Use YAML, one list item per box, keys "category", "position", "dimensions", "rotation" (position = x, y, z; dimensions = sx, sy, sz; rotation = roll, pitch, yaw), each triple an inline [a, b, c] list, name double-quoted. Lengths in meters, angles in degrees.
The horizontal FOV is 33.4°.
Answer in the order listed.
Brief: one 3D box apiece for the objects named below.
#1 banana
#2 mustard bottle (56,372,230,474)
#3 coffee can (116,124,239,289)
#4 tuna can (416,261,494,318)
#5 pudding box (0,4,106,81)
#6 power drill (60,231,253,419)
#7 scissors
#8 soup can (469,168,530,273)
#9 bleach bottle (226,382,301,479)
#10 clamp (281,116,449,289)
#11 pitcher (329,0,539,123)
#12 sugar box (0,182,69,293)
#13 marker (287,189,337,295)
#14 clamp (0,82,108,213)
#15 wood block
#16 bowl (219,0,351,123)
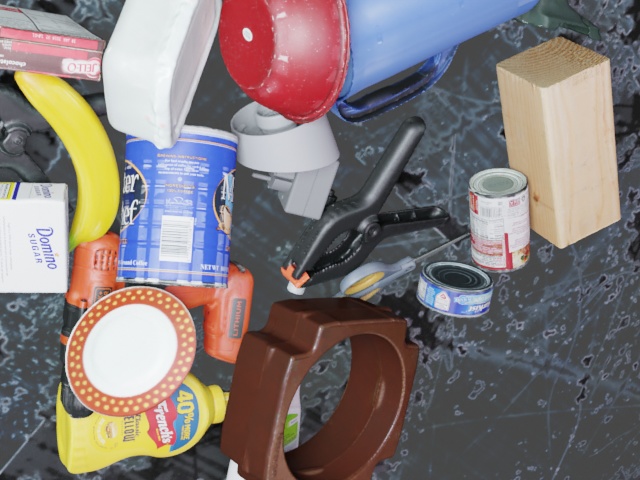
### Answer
- category: "banana"
  position: [-0.213, -0.070, 0.937]
  dimensions: [0.069, 0.037, 0.198]
  rotation: [-24, 131, -26]
- category: "mustard bottle"
  position: [-0.175, 0.182, 1.117]
  dimensions: [0.191, 0.058, 0.096]
  rotation: [-5, 103, -29]
- category: "coffee can"
  position: [-0.130, -0.028, 0.973]
  dimensions: [0.102, 0.103, 0.140]
  rotation: [6, 86, -32]
- category: "tuna can"
  position: [0.155, 0.055, 1.223]
  dimensions: [0.086, 0.086, 0.034]
  rotation: [-4, 115, -28]
- category: "pudding box"
  position: [-0.235, -0.162, 0.866]
  dimensions: [0.089, 0.114, 0.039]
  rotation: [4, 110, -31]
- category: "power drill"
  position: [-0.163, 0.085, 1.057]
  dimensions: [0.187, 0.057, 0.184]
  rotation: [3, 100, -34]
- category: "scissors"
  position: [0.091, 0.025, 1.190]
  dimensions: [0.201, 0.016, 0.096]
  rotation: [-31, 161, -11]
- category: "soup can"
  position: [0.205, -0.022, 1.221]
  dimensions: [0.068, 0.069, 0.102]
  rotation: [-20, 123, -20]
- category: "bleach bottle"
  position: [-0.058, 0.225, 1.199]
  dimensions: [0.102, 0.068, 0.251]
  rotation: [-22, 125, -62]
- category: "clamp"
  position: [0.052, -0.016, 1.139]
  dimensions: [0.210, 0.036, 0.164]
  rotation: [-42, 140, -7]
- category: "pitcher"
  position: [0.091, -0.224, 1.018]
  dimensions: [0.242, 0.149, 0.145]
  rotation: [-24, 83, -21]
- category: "sugar box"
  position: [-0.307, -0.003, 0.921]
  dimensions: [0.176, 0.048, 0.093]
  rotation: [0, 118, -12]
- category: "marker"
  position: [-0.008, 0.001, 1.143]
  dimensions: [0.020, 0.020, 0.121]
  rotation: [8, 110, -33]
- category: "clamp"
  position: [-0.269, -0.083, 0.937]
  dimensions: [0.171, 0.039, 0.120]
  rotation: [6, 106, -35]
- category: "wood block"
  position: [0.269, -0.109, 1.198]
  dimensions: [0.090, 0.091, 0.206]
  rotation: [-25, 125, -15]
- category: "bowl"
  position: [-0.042, -0.180, 0.933]
  dimensions: [0.055, 0.162, 0.162]
  rotation: [-12, 121, -35]
